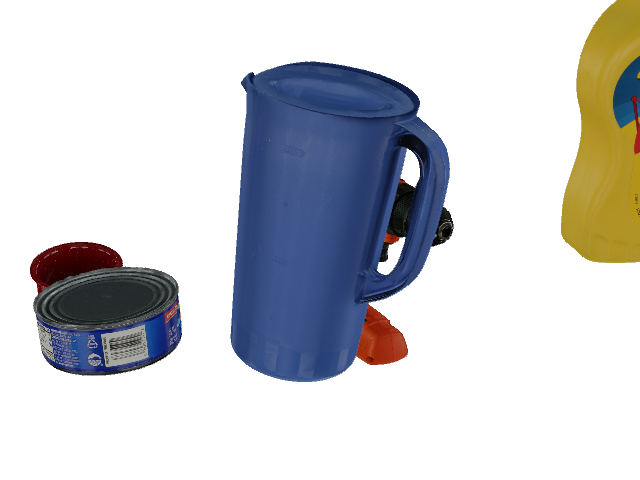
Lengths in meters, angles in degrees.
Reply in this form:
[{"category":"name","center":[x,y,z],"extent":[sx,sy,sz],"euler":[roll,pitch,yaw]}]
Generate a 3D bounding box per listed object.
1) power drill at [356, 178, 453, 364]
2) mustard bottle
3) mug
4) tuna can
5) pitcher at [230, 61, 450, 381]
[{"category":"power drill","center":[0.060,0.025,1.071],"extent":[0.057,0.188,0.185],"euler":[-7,23,-32]},{"category":"mustard bottle","center":[0.193,-0.083,0.612],"extent":[0.096,0.192,0.058],"euler":[-9,29,-13]},{"category":"mug","center":[-0.253,0.066,1.097],"extent":[0.093,0.081,0.117],"euler":[9,32,9]},{"category":"tuna can","center":[-0.126,0.047,0.640],"extent":[0.086,0.034,0.086],"euler":[-3,21,1]},{"category":"pitcher","center":[0.002,-0.010,0.847],"extent":[0.145,0.243,0.149],"euler":[3,25,-13]}]
